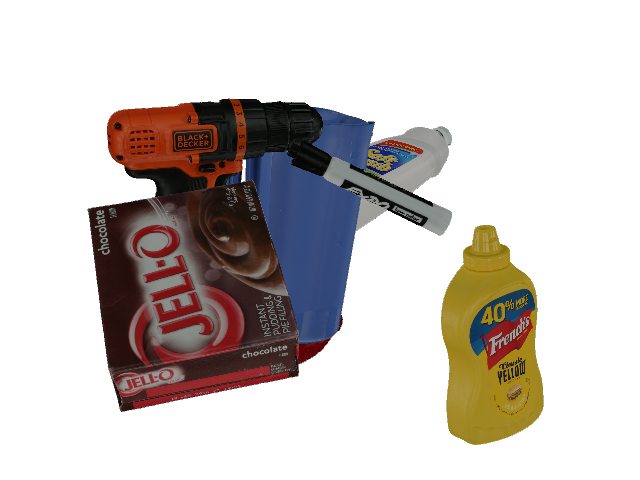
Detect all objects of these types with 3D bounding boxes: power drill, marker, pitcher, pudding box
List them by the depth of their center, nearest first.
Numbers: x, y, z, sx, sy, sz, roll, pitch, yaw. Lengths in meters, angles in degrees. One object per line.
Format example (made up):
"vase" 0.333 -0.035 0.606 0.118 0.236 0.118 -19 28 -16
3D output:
"pudding box" -0.066 0.025 0.538 0.090 0.039 0.113 -10 45 -10
"marker" 0.033 -0.037 0.729 0.121 0.020 0.020 25 -4 -9
"power drill" -0.088 -0.029 0.920 0.184 0.188 0.057 -5 20 -16
"pitcher" -0.030 -0.019 1.126 0.149 0.243 0.145 7 12 3

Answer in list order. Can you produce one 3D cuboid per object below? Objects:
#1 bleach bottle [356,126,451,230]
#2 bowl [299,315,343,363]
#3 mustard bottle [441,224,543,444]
"bleach bottle" 0.070 -0.085 1.326 0.103 0.068 0.250 27 45 34
"bowl" -0.054 0.114 1.355 0.162 0.055 0.162 6 23 -3
"mustard bottle" 0.152 0.079 0.951 0.096 0.191 0.058 -17 21 -29
